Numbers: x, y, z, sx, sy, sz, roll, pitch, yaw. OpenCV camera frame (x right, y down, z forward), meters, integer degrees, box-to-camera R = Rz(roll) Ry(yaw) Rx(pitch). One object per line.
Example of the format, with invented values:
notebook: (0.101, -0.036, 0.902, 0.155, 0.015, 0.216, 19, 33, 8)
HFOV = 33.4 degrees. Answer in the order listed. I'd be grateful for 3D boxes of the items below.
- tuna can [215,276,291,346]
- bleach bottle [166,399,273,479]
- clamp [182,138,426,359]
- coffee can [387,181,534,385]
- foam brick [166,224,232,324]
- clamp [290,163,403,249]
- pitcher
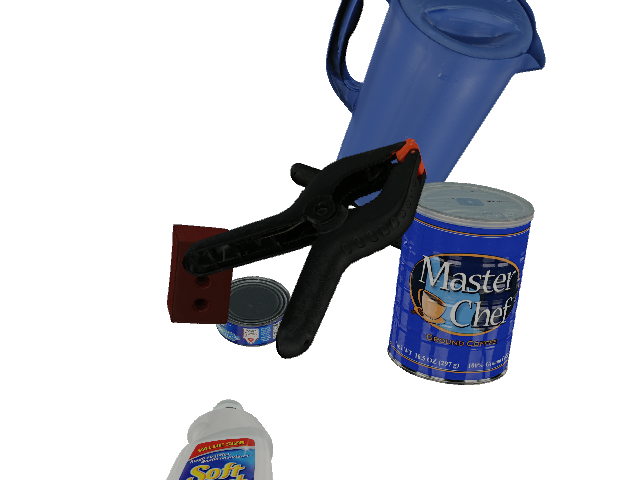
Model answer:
tuna can: (-0.076, 0.079, 1.191, 0.086, 0.034, 0.086, 1, 36, -1)
bleach bottle: (-0.090, 0.210, 0.873, 0.102, 0.068, 0.251, -1, 24, -1)
clamp: (0.006, 0.001, 0.679, 0.171, 0.120, 0.039, -34, -38, -8)
coffee can: (0.113, 0.033, 0.877, 0.103, 0.140, 0.103, 5, 19, -2)
foam brick: (-0.108, 0.030, 0.961, 0.053, 0.078, 0.051, 3, 15, -13)
clamp: (0.074, -0.045, 1.258, 0.164, 0.036, 0.210, -16, 51, -29)
pitcher: (0.088, -0.139, 1.015, 0.144, 0.149, 0.243, -11, -33, -28)
